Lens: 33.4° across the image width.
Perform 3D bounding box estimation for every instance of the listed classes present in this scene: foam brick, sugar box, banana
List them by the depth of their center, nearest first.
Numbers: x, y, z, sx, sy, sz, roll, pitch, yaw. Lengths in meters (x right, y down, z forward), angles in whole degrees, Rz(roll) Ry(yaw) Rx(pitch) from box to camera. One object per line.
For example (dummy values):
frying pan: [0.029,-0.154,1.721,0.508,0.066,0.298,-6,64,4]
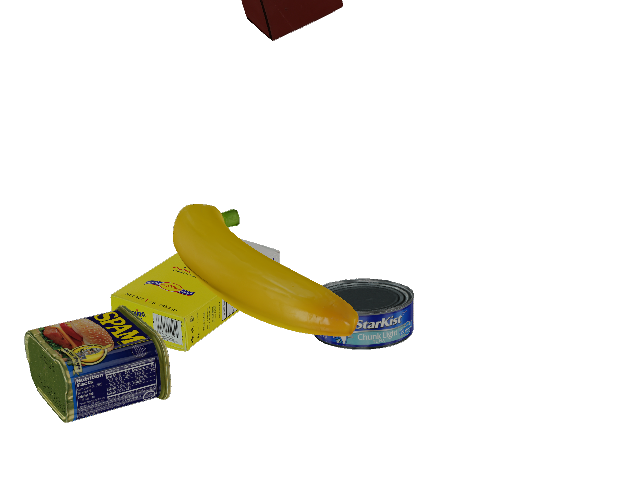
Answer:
banana: [-0.049,0.012,0.675,0.069,0.037,0.198,-10,26,-24]
foam brick: [-0.028,-0.224,0.951,0.078,0.051,0.053,-29,45,-14]
sugar box: [-0.125,0.048,1.105,0.093,0.048,0.176,15,31,25]

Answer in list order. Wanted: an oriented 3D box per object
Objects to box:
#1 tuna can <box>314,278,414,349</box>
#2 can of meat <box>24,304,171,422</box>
tuna can: [0.035,0.060,0.884,0.086,0.034,0.086,-2,16,0]
can of meat: [-0.179,0.097,0.847,0.083,0.057,0.102,-13,22,-30]
